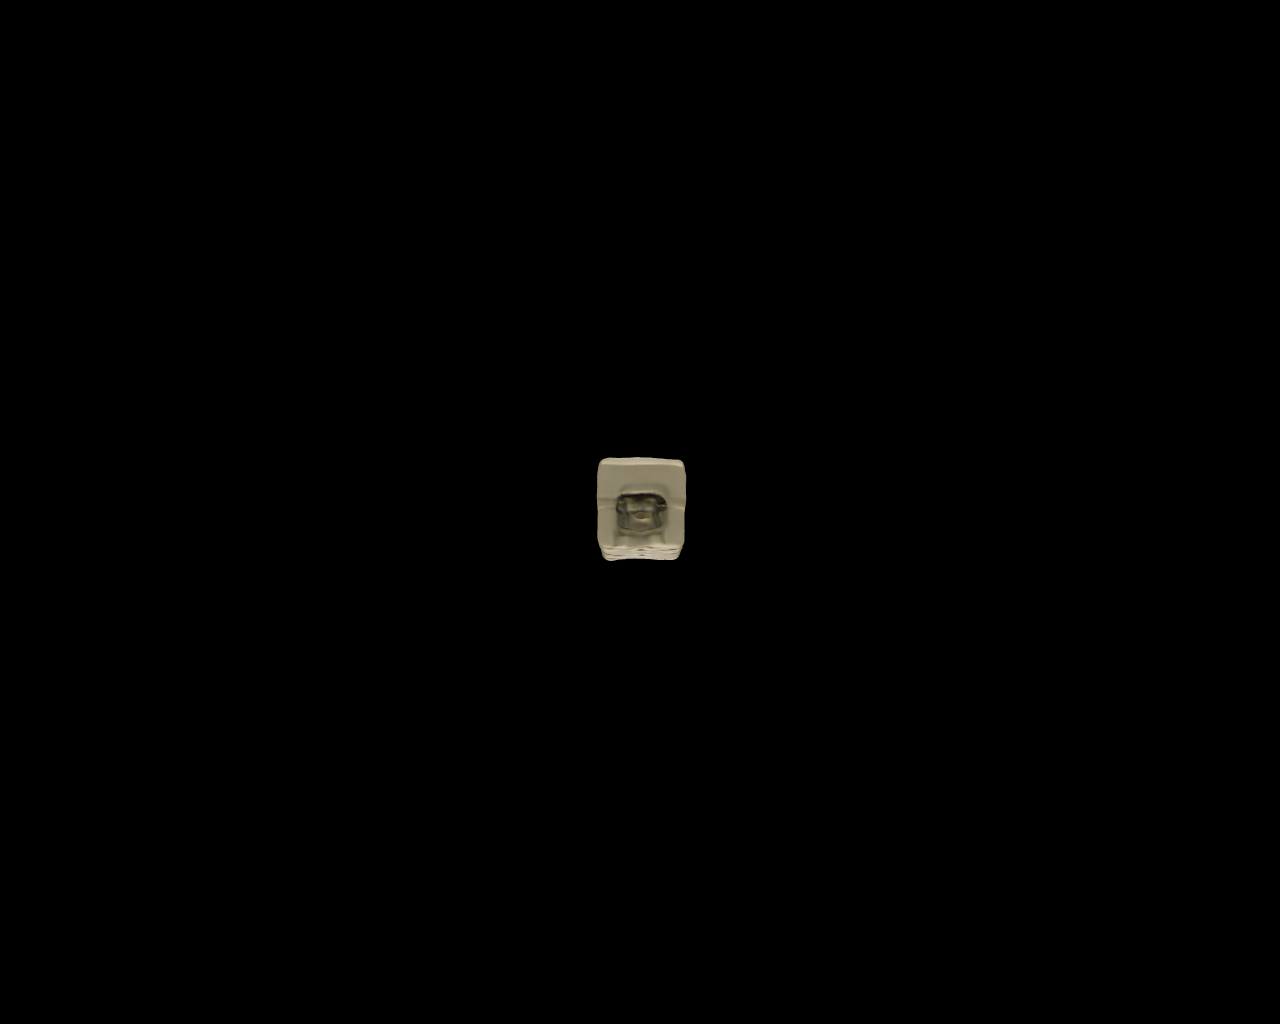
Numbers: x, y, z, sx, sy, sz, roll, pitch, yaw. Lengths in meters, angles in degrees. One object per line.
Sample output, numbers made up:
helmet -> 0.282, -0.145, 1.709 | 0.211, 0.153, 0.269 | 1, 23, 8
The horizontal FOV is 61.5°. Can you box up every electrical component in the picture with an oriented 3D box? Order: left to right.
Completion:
electrical component -> 0.001, -0.003, 0.650 | 0.050, 0.055, 0.089 | 0, -9, 0
